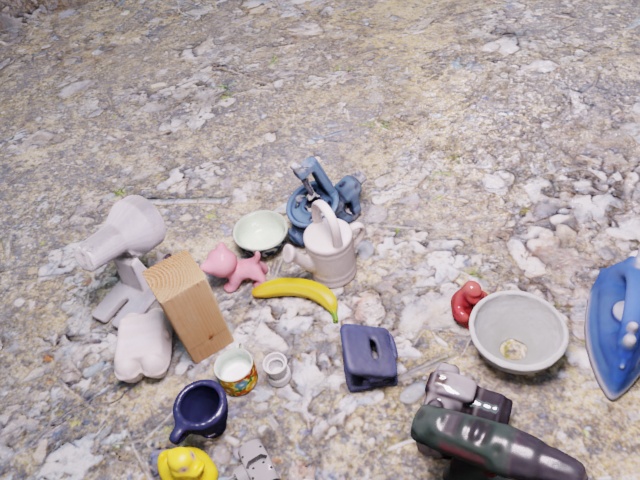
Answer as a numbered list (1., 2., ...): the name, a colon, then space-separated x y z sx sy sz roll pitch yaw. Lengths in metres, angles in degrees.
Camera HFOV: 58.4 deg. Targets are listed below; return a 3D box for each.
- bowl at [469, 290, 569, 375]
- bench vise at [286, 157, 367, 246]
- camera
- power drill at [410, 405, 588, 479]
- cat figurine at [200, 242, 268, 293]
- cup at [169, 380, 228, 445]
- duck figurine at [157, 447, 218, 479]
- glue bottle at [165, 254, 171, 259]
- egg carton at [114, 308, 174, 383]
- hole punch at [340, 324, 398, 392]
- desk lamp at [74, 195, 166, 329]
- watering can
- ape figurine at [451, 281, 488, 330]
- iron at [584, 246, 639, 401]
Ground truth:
1. bowl: 0.348 0.176 1.021 0.167 0.075 0.167 -5 48 5
2. bench vise: 0.002 -0.113 1.240 0.121 0.220 0.208 24 56 28
3. camera: 0.235 0.279 0.928 0.136 0.101 0.143 13 51 20
4. power drill: 0.242 0.320 0.816 0.229 0.209 0.076 17 53 23
5. cat figurine: -0.179 0.051 1.190 0.127 0.118 0.067 -9 47 2
6. cup: -0.201 0.309 0.974 0.091 0.095 0.118 22 55 26
7. duck figurine: -0.224 0.366 0.933 0.104 0.086 0.077 14 52 21
8. glue bottle: -0.277 0.088 1.135 0.037 0.173 0.078 23 55 27
9. egg carton: -0.339 0.203 1.111 0.107 0.069 0.150 -11 47 -1
10. hole punch: 0.088 0.203 1.026 0.101 0.091 0.108 -10 47 1
11. desk lamp: -0.399 0.042 1.168 0.117 0.214 0.203 16 52 22
12. watering can: 0.012 0.005 1.149 0.100 0.194 0.173 29 58 30
13. ape figurine: 0.282 0.113 1.076 0.078 0.092 0.076 -22 48 -11
14. iron: 0.529 0.133 0.984 0.118 0.142 0.258 12 51 20
